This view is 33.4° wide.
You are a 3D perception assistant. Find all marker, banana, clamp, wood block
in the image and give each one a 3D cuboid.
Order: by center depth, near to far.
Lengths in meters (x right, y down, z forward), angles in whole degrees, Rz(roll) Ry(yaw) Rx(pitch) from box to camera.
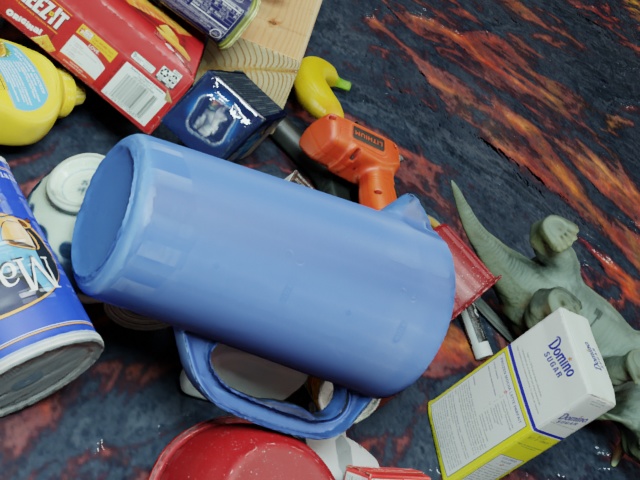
[{"bbox_3d":[-0.058,-0.211,1.095,0.090,0.090,0.206,21,37,-5],"label":"wood block"},{"bbox_3d":[0.030,-0.059,1.120,0.164,0.036,0.210,-3,56,-51],"label":"clamp"},{"bbox_3d":[0.155,0.069,1.140,0.020,0.020,0.121,1,66,-50],"label":"marker"},{"bbox_3d":[0.000,-0.169,1.163,0.069,0.037,0.197,20,21,-2],"label":"banana"}]

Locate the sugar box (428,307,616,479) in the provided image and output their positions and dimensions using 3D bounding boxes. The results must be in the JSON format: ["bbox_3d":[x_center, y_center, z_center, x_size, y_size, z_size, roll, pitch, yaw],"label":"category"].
[{"bbox_3d":[0.176,0.147,0.954,0.048,0.176,0.093,24,40,-34],"label":"sugar box"}]

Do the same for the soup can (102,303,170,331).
[{"bbox_3d":[-0.133,0.010,0.821,0.068,0.069,0.102,25,40,-34],"label":"soup can"}]

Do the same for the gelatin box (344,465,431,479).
[{"bbox_3d":[0.045,0.219,0.818,0.073,0.030,0.089,14,85,-43],"label":"gelatin box"}]

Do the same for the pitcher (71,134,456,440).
[{"bbox_3d":[-0.041,0.028,0.721,0.242,0.145,0.149,20,43,-30],"label":"pitcher"}]

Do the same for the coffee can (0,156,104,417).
[{"bbox_3d":[-0.213,0.030,0.669,0.102,0.103,0.140,-11,65,-54],"label":"coffee can"}]

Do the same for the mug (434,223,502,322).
[{"bbox_3d":[0.116,0.043,1.080,0.081,0.093,0.117,49,48,7],"label":"mug"}]

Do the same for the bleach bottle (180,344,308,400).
[{"bbox_3d":[-0.084,0.013,0.885,0.102,0.068,0.251,20,41,-40],"label":"bleach bottle"}]

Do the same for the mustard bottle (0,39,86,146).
[{"bbox_3d":[-0.254,-0.114,0.807,0.191,0.058,0.096,-8,55,-54],"label":"mustard bottle"}]

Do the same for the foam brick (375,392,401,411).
[{"bbox_3d":[0.044,0.105,0.953,0.078,0.053,0.051,51,32,0],"label":"foam brick"}]

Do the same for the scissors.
[{"bbox_3d":[0.165,0.043,1.197,0.201,0.016,0.096,36,39,-20],"label":"scissors"}]

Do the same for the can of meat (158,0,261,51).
[{"bbox_3d":[-0.107,-0.225,0.941,0.083,0.057,0.102,33,20,-29],"label":"can of meat"}]

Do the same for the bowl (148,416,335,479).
[{"bbox_3d":[-0.037,0.190,0.727,0.161,0.055,0.162,17,56,-27],"label":"bowl"}]

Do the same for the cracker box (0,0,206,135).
[{"bbox_3d":[-0.180,-0.199,0.927,0.164,0.072,0.213,39,18,-17],"label":"cracker box"}]

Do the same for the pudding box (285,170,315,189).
[{"bbox_3d":[-0.007,0.001,1.011,0.113,0.039,0.090,42,33,-12],"label":"pudding box"}]

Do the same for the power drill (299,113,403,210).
[{"bbox_3d":[0.032,-0.028,1.001,0.184,0.057,0.187,23,42,-38],"label":"power drill"}]
